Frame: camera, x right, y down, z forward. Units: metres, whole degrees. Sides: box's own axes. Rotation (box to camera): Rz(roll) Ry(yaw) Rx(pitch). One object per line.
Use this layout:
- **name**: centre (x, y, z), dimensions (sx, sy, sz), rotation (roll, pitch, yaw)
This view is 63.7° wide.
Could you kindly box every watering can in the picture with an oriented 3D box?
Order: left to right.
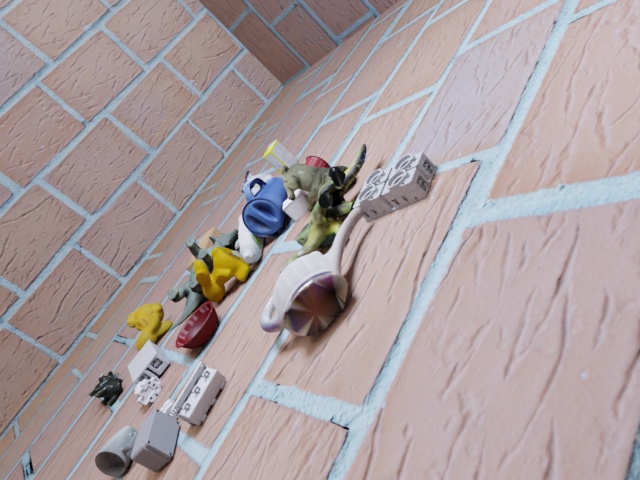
- **watering can**: centre (-0.002, 0.073, 1.107), dimensions (0.348, 0.103, 0.226), rotation (-48, 22, -1)

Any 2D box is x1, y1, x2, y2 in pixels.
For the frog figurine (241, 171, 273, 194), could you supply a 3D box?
- **frog figurine**: centre (-0.231, -0.221, 2.119), dimensions (0.159, 0.120, 0.140), rotation (3, 33, 18)

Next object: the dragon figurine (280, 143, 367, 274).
- **dragon figurine**: centre (0.004, -0.069, 1.366), dimensions (0.239, 0.121, 0.419), rotation (-35, 22, 49)
